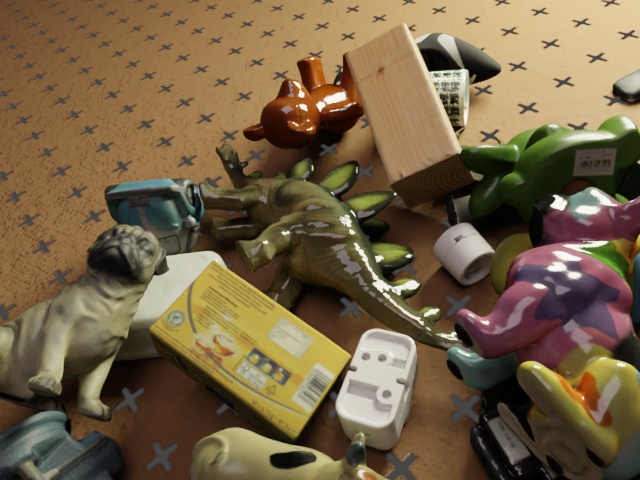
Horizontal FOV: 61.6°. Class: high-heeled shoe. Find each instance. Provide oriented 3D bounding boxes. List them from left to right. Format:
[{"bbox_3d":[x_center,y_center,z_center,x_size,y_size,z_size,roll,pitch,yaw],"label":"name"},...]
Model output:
[{"bbox_3d":[0.140,-0.247,0.837,0.249,0.086,0.145,15,56,32],"label":"high-heeled shoe"}]

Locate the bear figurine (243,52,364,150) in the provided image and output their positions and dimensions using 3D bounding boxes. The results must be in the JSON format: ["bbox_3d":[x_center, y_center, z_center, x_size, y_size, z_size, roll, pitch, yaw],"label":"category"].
[{"bbox_3d":[-0.019,-0.200,0.764,0.120,0.131,0.196,5,16,33],"label":"bear figurine"}]

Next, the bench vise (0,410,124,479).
[{"bbox_3d":[-0.311,0.222,0.472,0.241,0.128,0.224,36,55,18],"label":"bench vise"}]

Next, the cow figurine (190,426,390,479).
[{"bbox_3d":[-0.016,0.197,0.424,0.195,0.127,0.085,6,53,23],"label":"cow figurine"}]

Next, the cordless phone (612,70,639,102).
[{"bbox_3d":[0.515,-0.224,0.726,0.184,0.088,0.147,-25,46,7],"label":"cordless phone"}]

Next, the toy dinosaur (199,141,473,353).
[{"bbox_3d":[-0.001,-0.002,0.627,0.198,0.104,0.472,-28,51,-16],"label":"toy dinosaur"}]

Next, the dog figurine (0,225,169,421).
[{"bbox_3d":[-0.261,0.073,0.559,0.172,0.121,0.190,5,58,12],"label":"dog figurine"}]

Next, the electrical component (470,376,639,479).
[{"bbox_3d":[0.198,0.160,0.450,0.134,0.058,0.115,-20,43,-4],"label":"electrical component"}]

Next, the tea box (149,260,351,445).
[{"bbox_3d":[-0.068,0.110,0.523,0.170,0.068,0.098,34,60,13],"label":"tea box"}]

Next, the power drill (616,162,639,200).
[{"bbox_3d":[0.411,-0.071,0.587,0.207,0.085,0.232,-17,47,-26],"label":"power drill"}]

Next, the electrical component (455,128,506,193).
[{"bbox_3d":[0.198,-0.105,0.708,0.102,0.045,0.078,26,57,33],"label":"electrical component"}]

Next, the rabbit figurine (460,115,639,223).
[{"bbox_3d":[0.239,-0.068,0.585,0.159,0.121,0.170,-11,20,10],"label":"rabbit figurine"}]

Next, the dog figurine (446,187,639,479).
[{"bbox_3d":[0.216,0.052,0.420,0.219,0.108,0.192,-37,54,-13],"label":"dog figurine"}]

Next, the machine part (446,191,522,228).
[{"bbox_3d":[0.221,-0.047,0.654,0.139,0.039,0.084,-17,54,-3],"label":"machine part"}]

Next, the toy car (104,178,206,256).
[{"bbox_3d":[-0.203,-0.024,0.694,0.109,0.161,0.103,-4,89,2],"label":"toy car"}]

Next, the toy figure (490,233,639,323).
[{"bbox_3d":[0.261,0.038,0.528,0.180,0.082,0.089,-1,70,18],"label":"toy figure"}]
